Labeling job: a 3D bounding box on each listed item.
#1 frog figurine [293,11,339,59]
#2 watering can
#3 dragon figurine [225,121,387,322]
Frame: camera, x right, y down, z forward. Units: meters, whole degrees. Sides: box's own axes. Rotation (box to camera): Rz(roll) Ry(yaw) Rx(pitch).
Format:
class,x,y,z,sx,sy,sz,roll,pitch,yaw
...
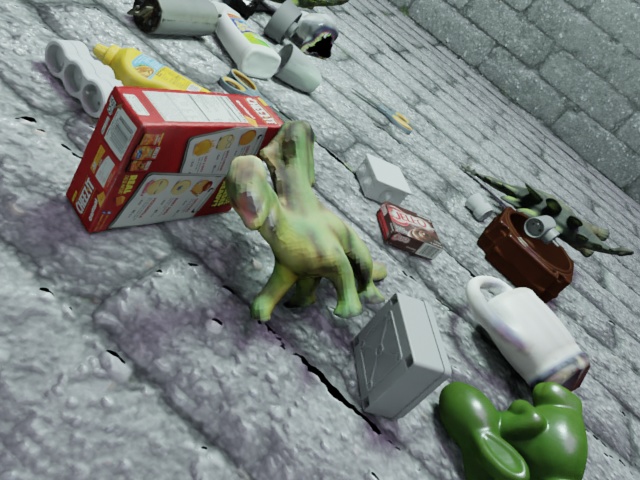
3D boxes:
class,x,y,z,sx,sy,sz,roll,pitch,yaw
frog figurine,-0.026,-0.602,1.442,0.138,0.120,0.161,-15,69,-30
watering can,0.367,0.155,0.886,0.346,0.102,0.228,11,39,-50
dragon figurine,0.002,-0.033,0.651,0.412,0.122,0.242,-13,96,-67
